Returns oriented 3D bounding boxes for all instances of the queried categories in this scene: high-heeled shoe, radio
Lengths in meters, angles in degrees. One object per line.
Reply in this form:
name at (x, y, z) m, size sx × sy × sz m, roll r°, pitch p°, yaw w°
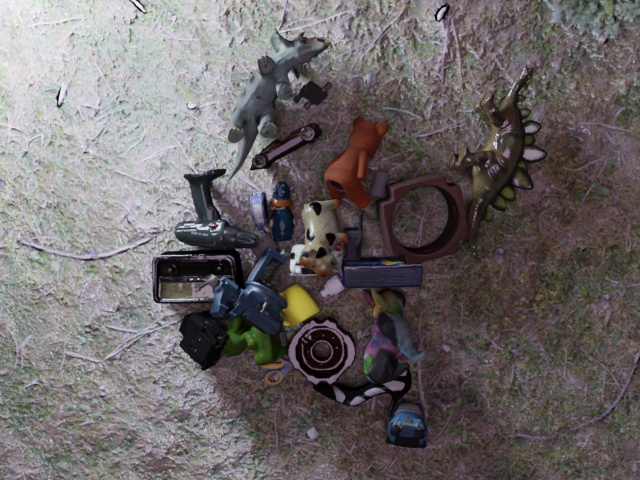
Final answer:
high-heeled shoe at (0.113, 0.370, 1.422) m, size 0.249 × 0.086 × 0.145 m, roll 15°, pitch 79°, yaw 10°
radio at (-0.319, 0.094, 1.408) m, size 0.230 × 0.073 × 0.131 m, roll -2°, pitch 99°, yaw 3°

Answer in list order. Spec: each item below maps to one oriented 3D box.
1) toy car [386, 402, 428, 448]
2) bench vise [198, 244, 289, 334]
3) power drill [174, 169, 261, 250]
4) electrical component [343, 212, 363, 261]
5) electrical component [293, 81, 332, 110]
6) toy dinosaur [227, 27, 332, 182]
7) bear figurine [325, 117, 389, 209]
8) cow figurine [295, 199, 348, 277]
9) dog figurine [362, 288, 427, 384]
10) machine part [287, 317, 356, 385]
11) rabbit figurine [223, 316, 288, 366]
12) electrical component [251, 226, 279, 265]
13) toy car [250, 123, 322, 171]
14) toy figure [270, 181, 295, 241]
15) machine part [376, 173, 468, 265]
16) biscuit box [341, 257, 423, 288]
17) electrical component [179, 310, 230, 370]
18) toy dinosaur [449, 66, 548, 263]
toy car at (0.227, 0.477, 1.403) m, size 0.109 × 0.161 × 0.103 m, roll 2°, pitch 55°, yaw 10°
bench vise at (-0.159, 0.110, 1.326) m, size 0.223 × 0.129 × 0.240 m, roll 33°, pitch 67°, yaw -8°
power drill at (-0.265, -0.076, 1.367) m, size 0.232 × 0.086 × 0.207 m, roll -4°, pitch 102°, yaw 19°
electrical component at (0.084, -0.011, 1.360) m, size 0.048 × 0.075 × 0.119 m, roll 2°, pitch 103°, yaw 4°
electrical component at (-0.017, -0.361, 1.319) m, size 0.094 × 0.063 × 0.021 m, roll -34°, pitch 51°, yaw 30°
toy dinosaur at (-0.138, -0.344, 1.299) m, size 0.131 × 0.192 × 0.404 m, roll 31°, pitch 116°, yaw -17°
bear figurine at (0.095, -0.197, 1.326) m, size 0.120 × 0.131 × 0.196 m, roll 19°, pitch 67°, yaw 35°
cow figurine at (-0.003, -0.004, 1.311) m, size 0.127 × 0.085 × 0.195 m, roll -2°, pitch 67°, yaw -19°
dog figurine at (0.157, 0.229, 1.366) m, size 0.191 × 0.108 × 0.219 m, roll -30°, pitch 89°, yaw -14°
machine part at (0.005, 0.289, 1.412) m, size 0.179 × 0.056 × 0.179 m, roll 0°, pitch 90°, yaw 4°
rabbit figurine at (-0.190, 0.254, 1.404) m, size 0.170 × 0.121 × 0.159 m, roll -12°, pitch 97°, yaw 21°
electrical component at (-0.155, 0.019, 1.401) m, size 0.078 × 0.045 × 0.102 m, roll -41°, pitch 95°, yaw -12°
toy car at (-0.089, -0.231, 1.334) m, size 0.202 × 0.089 × 0.053 m, roll -27°, pitch 98°, yaw 9°
toy figure at (-0.099, -0.074, 1.374) m, size 0.058 × 0.064 × 0.154 m, roll 2°, pitch 95°, yaw 42°
machine part at (0.248, -0.054, 1.318) m, size 0.201 × 0.087 × 0.201 m, roll -15°, pitch 102°, yaw -4°
biscuit box at (0.155, 0.081, 1.366) m, size 0.203 × 0.059 × 0.062 m, roll -1°, pitch 109°, yaw 1°
electrical component at (-0.313, 0.256, 1.413) m, size 0.134 × 0.058 × 0.114 m, roll 38°, pitch 117°, yaw 25°
toy dinosaur at (0.423, -0.180, 1.296) m, size 0.199 × 0.105 × 0.470 m, roll 20°, pitch 104°, yaw -2°
